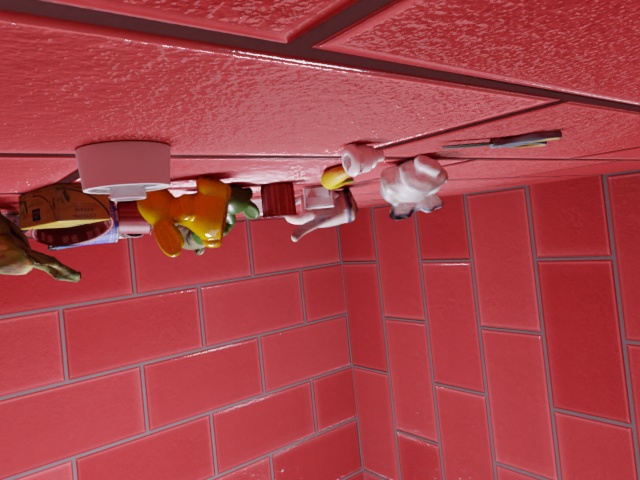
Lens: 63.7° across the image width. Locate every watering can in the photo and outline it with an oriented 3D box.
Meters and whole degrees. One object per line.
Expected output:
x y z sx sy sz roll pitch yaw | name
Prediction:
0.005 -0.077 1.532 0.224 0.102 0.354 -8 -157 -1 | watering can

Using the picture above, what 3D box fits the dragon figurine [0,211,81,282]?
-0.654 0.038 1.159 0.242 0.123 0.409 32 174 -5 | dragon figurine

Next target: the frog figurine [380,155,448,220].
0.189 -0.127 1.040 0.137 0.125 0.156 2 145 10 | frog figurine
